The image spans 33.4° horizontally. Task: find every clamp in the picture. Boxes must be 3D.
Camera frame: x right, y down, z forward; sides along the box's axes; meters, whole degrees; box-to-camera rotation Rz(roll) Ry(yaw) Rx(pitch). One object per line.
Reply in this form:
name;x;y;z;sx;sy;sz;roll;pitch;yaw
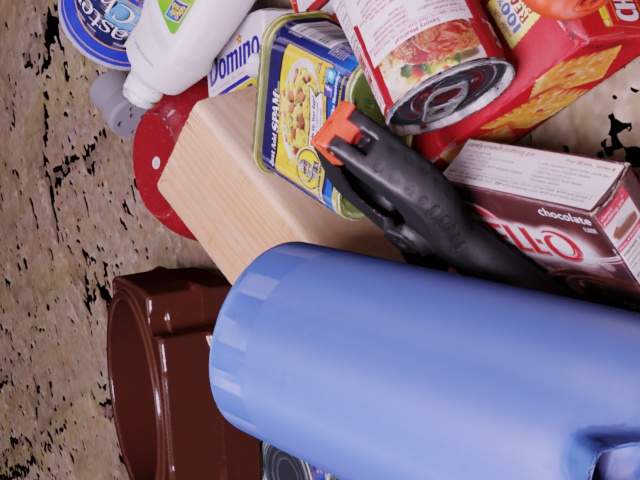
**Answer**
clamp;0.063;-0.006;0.558;0.120;0.171;0.039;15;70;43

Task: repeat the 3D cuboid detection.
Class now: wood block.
wood block;-0.005;0.001;0.707;0.206;0.090;0.091;51;137;17

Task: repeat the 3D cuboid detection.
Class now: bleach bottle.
bleach bottle;-0.081;-0.205;0.783;0.251;0.067;0.103;-53;51;30

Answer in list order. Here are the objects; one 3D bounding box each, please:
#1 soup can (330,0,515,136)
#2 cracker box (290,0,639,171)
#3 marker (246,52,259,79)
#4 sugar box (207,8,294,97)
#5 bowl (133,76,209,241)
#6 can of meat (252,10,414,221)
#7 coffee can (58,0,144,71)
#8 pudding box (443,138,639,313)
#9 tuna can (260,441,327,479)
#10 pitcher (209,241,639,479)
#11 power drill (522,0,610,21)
soup can;0.046;-0.113;0.537;0.069;0.068;0.102;-43;64;51
cracker box;0.075;-0.134;0.615;0.214;0.071;0.164;-36;68;53
marker;0.001;-0.105;0.744;0.121;0.020;0.020;24;119;27
sugar box;-0.047;-0.085;0.830;0.094;0.048;0.176;0;99;55
bowl;-0.120;-0.067;0.934;0.162;0.055;0.162;17;111;53
can of meat;0.009;-0.072;0.617;0.084;0.057;0.102;35;128;44
coffee can;-0.151;-0.221;0.902;0.141;0.102;0.103;-35;68;53
pudding box;0.126;-0.006;0.557;0.114;0.039;0.090;14;153;52
tuna can;-0.015;0.187;0.855;0.086;0.033;0.086;19;113;53
pitcher;0.073;0.080;0.529;0.243;0.144;0.149;16;136;33
power drill;0.109;-0.165;0.456;0.184;0.187;0.057;58;142;28
